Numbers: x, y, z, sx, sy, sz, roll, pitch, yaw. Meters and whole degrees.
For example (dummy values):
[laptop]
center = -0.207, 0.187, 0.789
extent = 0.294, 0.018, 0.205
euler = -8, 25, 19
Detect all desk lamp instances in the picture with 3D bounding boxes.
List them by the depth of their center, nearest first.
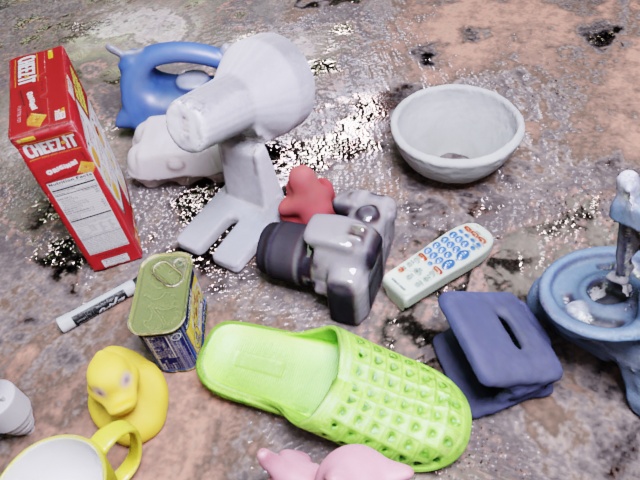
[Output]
[desk lamp]
center = -0.093, -0.108, 0.674
extent = 0.117, 0.214, 0.203
euler = 20, 54, 23

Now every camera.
[camera]
center = 0.006, 0.002, 0.641
extent = 0.136, 0.101, 0.143
euler = 12, 52, 17

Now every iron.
[iron]
center = -0.179, -0.234, 0.843
extent = 0.258, 0.142, 0.118
euler = -4, 49, 4

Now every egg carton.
[egg carton]
center = -0.190, -0.124, 0.796
extent = 0.150, 0.069, 0.107
euler = -5, 49, 3

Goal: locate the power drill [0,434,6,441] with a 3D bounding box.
[power drill]
center = -0.387, 0.127, 0.509
extent = 0.229, 0.209, 0.075
euler = -6, 49, 3

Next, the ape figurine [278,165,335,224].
[ape figurine]
center = -0.016, -0.054, 0.699
extent = 0.078, 0.092, 0.076
euler = -19, 49, -9

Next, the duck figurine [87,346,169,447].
[duck figurine]
center = -0.197, 0.139, 0.558
extent = 0.077, 0.086, 0.104
euler = -25, 51, -14

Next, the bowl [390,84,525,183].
[bowl]
center = 0.175, -0.127, 0.750
extent = 0.167, 0.075, 0.167
euler = -3, 49, 4

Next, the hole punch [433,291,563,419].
[hole punch]
center = 0.168, 0.097, 0.545
extent = 0.101, 0.091, 0.108
euler = -16, 49, -7

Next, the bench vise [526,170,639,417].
[bench vise]
center = 0.289, 0.048, 0.487
extent = 0.206, 0.220, 0.122
euler = 25, 57, 26

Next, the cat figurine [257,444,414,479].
[cat figurine]
center = 0.007, 0.196, 0.461
extent = 0.127, 0.118, 0.067
euler = 12, 52, 17
